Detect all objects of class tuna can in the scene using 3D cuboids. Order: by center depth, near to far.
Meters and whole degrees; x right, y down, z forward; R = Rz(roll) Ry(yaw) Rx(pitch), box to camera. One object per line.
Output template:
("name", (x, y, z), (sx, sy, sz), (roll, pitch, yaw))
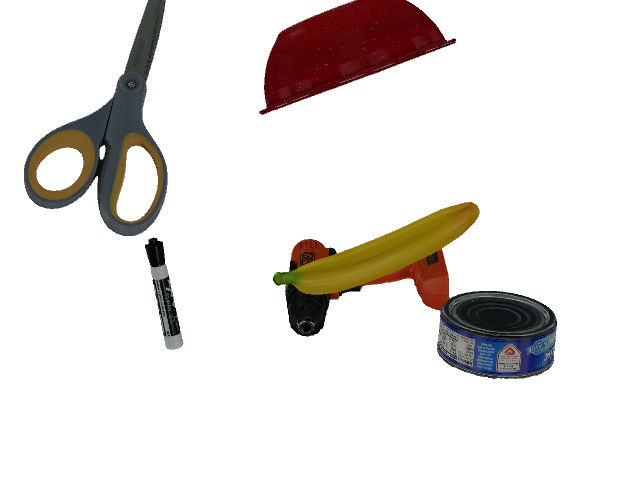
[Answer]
("tuna can", (0.129, 0.067, 0.782), (0.086, 0.034, 0.086), (1, 20, -1))

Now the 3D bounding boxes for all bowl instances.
("bowl", (0.019, -0.150, 0.825), (0.162, 0.055, 0.162), (-20, 7, 2))

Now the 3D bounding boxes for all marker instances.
("marker", (-0.164, 0.055, 1.115), (0.020, 0.121, 0.020), (-8, 17, 2))

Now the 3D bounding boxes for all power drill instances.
("power drill", (0.053, 0.050, 1.238), (0.187, 0.057, 0.184), (-2, 28, 1))

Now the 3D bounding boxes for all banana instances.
("banana", (0.057, 0.013, 0.992), (0.198, 0.037, 0.069), (-22, -6, 9))

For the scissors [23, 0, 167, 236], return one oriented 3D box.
("scissors", (-0.142, -0.091, 0.689), (0.096, 0.202, 0.016), (-2, -29, -11))
